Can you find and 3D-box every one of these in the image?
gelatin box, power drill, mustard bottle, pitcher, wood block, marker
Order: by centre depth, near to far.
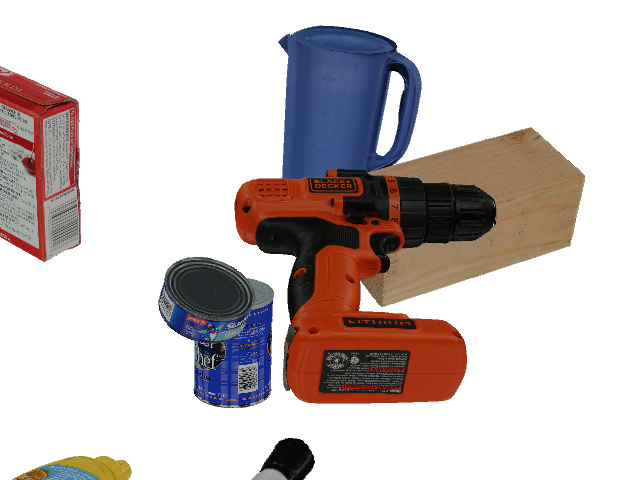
[{"bbox_3d":[-0.032,0.113,0.416,0.020,0.020,0.121,0,21,24],"label":"marker"},{"bbox_3d":[-0.162,-0.043,0.565,0.073,0.089,0.030,25,35,28],"label":"gelatin box"},{"bbox_3d":[0.039,0.022,0.689,0.184,0.057,0.187,-1,36,-6],"label":"power drill"},{"bbox_3d":[-0.218,0.218,0.853,0.096,0.058,0.191,7,15,28],"label":"mustard bottle"},{"bbox_3d":[0.129,-0.024,0.996,0.205,0.090,0.091,-17,43,-20],"label":"wood block"},{"bbox_3d":[0.024,-0.136,1.325,0.144,0.243,0.149,-3,25,-21],"label":"pitcher"}]

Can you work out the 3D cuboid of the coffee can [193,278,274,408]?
[{"bbox_3d":[-0.113,0.130,1.377,0.103,0.140,0.103,2,19,-1],"label":"coffee can"}]

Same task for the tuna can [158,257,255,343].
[{"bbox_3d":[-0.106,0.055,0.988,0.086,0.034,0.086,15,34,-11],"label":"tuna can"}]
